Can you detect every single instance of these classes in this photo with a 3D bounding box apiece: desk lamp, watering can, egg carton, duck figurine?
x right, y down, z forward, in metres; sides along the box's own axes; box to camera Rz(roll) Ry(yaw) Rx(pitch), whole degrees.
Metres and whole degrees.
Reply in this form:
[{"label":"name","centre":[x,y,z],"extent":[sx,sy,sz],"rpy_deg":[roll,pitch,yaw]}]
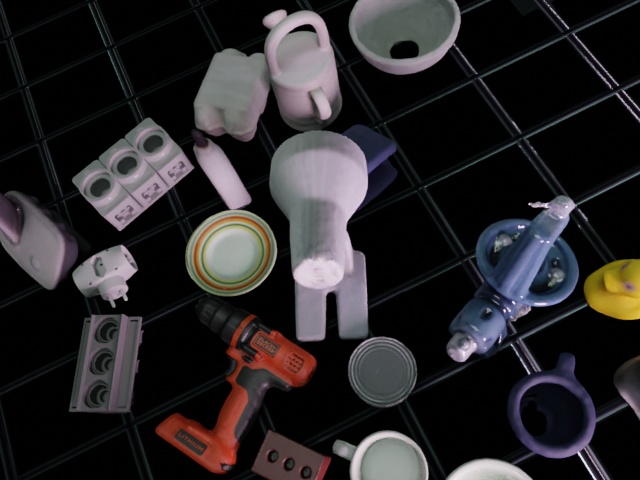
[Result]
[{"label":"desk lamp","centre":[0.006,0.003,0.704],"extent":[0.118,0.214,0.203],"rpy_deg":[-5,68,6]},{"label":"watering can","centre":[-0.032,-0.253,0.822],"extent":[0.172,0.194,0.101],"rpy_deg":[39,78,20]},{"label":"egg carton","centre":[-0.131,-0.228,0.893],"extent":[0.107,0.069,0.150],"rpy_deg":[12,70,12]},{"label":"duck figurine","centre":[0.388,0.052,0.703],"extent":[0.104,0.086,0.077],"rpy_deg":[-3,68,6]}]

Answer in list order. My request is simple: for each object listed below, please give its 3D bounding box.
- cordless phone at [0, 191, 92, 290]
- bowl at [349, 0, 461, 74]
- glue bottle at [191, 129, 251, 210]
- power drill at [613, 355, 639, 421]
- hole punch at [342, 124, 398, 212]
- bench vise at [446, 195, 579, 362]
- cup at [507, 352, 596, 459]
[{"label":"cordless phone","centre":[-0.417,-0.019,0.784],"extent":[0.147,0.185,0.094],"rpy_deg":[34,76,19]},{"label":"bowl","centre":[0.130,-0.318,0.891],"extent":[0.167,0.075,0.167],"rpy_deg":[-3,68,7]},{"label":"glue bottle","centre":[-0.144,-0.104,0.788],"extent":[0.037,0.173,0.078],"rpy_deg":[-36,68,-7]},{"label":"power drill","centre":[0.392,0.147,0.597],"extent":[0.075,0.209,0.229],"rpy_deg":[-29,67,-4]},{"label":"hole punch","centre":[0.044,-0.110,0.810],"extent":[0.109,0.091,0.101],"rpy_deg":[-41,69,-9]},{"label":"bench vise","centre":[0.229,0.050,0.652],"extent":[0.121,0.220,0.207],"rpy_deg":[19,72,15]},{"label":"cup","centre":[0.260,0.190,0.659],"extent":[0.091,0.095,0.118],"rpy_deg":[20,72,15]}]
